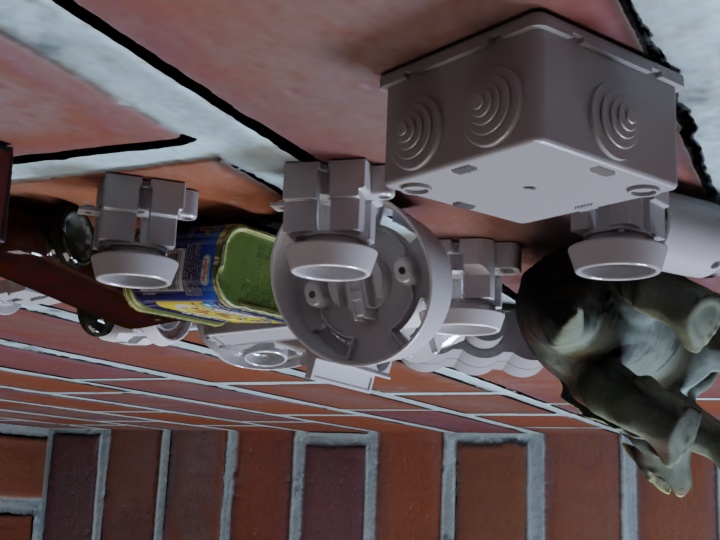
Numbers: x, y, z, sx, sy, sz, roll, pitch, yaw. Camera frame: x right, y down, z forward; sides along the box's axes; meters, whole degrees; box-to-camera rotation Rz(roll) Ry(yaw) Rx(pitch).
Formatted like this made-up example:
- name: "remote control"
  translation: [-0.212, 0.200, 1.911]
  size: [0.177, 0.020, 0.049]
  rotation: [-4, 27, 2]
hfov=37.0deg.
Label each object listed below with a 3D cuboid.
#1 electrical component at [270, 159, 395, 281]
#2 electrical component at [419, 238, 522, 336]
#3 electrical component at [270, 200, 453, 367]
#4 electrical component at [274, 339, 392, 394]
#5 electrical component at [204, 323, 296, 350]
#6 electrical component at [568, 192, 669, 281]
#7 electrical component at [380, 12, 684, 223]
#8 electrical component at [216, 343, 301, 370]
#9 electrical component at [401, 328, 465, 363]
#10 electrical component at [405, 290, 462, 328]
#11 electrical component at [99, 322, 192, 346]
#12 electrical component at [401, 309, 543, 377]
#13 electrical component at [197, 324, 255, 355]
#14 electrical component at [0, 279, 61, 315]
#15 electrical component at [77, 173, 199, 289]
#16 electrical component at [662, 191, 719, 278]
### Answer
- name: "electrical component"
  translation: [-0.014, -0.025, 0.562]
  size: [0.066, 0.055, 0.048]
  rotation: [-1, 168, 16]
- name: "electrical component"
  translation: [0.069, 0.013, 0.725]
  size: [0.078, 0.057, 0.058]
  rotation: [-1, 168, 16]
- name: "electrical component"
  translation: [0.002, 0.006, 0.620]
  size: [0.099, 0.099, 0.064]
  rotation: [-4, 173, 26]
- name: "electrical component"
  translation: [-0.019, 0.058, 0.924]
  size: [0.063, 0.078, 0.121]
  rotation: [13, 174, 26]
- name: "electrical component"
  translation: [-0.065, 0.021, 0.792]
  size: [0.096, 0.061, 0.061]
  rotation: [-6, 168, 2]
- name: "electrical component"
  translation: [0.128, -0.026, 0.535]
  size: [0.048, 0.055, 0.066]
  rotation: [-8, 165, 39]
- name: "electrical component"
  translation: [0.067, -0.054, 0.426]
  size: [0.100, 0.048, 0.100]
  rotation: [12, 165, -38]
- name: "electrical component"
  translation: [-0.086, 0.052, 0.982]
  size: [0.099, 0.064, 0.099]
  rotation: [-1, 155, 0]
- name: "electrical component"
  translation: [0.044, 0.047, 0.847]
  size: [0.077, 0.043, 0.079]
  rotation: [-7, -155, -2]
- name: "electrical component"
  translation: [0.045, 0.021, 0.806]
  size: [0.062, 0.048, 0.048]
  rotation: [-5, 168, 0]
- name: "electrical component"
  translation: [-0.171, 0.032, 0.858]
  size: [0.057, 0.058, 0.078]
  rotation: [-2, 168, 31]
- name: "electrical component"
  translation: [0.104, 0.052, 0.923]
  size: [0.138, 0.052, 0.073]
  rotation: [4, 150, -8]
- name: "electrical component"
  translation: [-0.101, 0.040, 0.892]
  size: [0.055, 0.055, 0.047]
  rotation: [10, 162, -32]
- name: "electrical component"
  translation: [-0.247, 0.006, 0.778]
  size: [0.055, 0.048, 0.066]
  rotation: [-12, 164, 25]
- name: "electrical component"
  translation: [-0.125, -0.020, 0.604]
  size: [0.066, 0.055, 0.048]
  rotation: [7, 167, -20]
- name: "electrical component"
  translation: [0.181, -0.018, 0.591]
  size: [0.081, 0.043, 0.043]
  rotation: [10, 166, -33]
